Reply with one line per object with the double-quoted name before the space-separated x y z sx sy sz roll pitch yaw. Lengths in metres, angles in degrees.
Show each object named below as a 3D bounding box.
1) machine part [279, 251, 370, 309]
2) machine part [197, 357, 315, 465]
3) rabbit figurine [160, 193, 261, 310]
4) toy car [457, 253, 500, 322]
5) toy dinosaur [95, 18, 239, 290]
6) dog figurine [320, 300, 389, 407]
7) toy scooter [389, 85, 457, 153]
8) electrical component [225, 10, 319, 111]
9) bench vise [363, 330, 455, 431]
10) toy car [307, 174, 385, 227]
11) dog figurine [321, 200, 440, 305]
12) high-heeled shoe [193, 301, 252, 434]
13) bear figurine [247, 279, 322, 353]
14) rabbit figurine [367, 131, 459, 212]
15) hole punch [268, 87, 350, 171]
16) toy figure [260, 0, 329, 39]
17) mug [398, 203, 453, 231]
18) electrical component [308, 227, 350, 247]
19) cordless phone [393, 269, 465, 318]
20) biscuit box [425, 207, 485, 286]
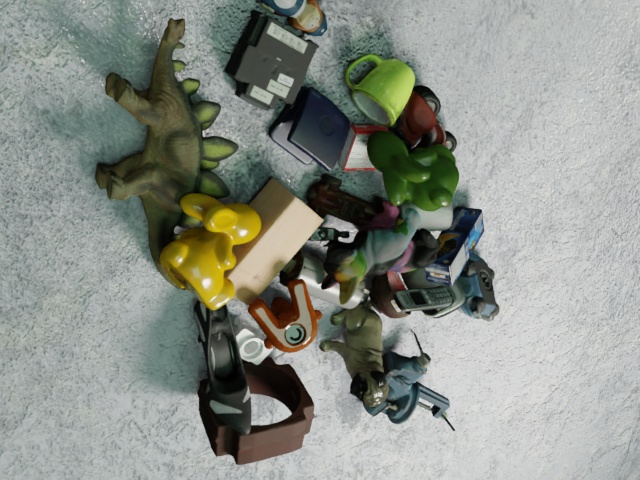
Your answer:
"machine part" 0.006 0.082 1.080 0.243 0.079 0.079 23 102 -35
"machine part" -0.127 0.330 1.056 0.201 0.201 0.087 -4 118 -27
"rabbit figurine" -0.172 -0.003 0.863 0.173 0.122 0.162 -41 138 -23
"toy car" 0.350 0.118 1.260 0.109 0.161 0.103 15 151 -39
"toy dinosaur" -0.239 -0.105 0.842 0.198 0.105 0.470 -2 126 -32
"dog figurine" 0.107 0.237 1.142 0.121 0.191 0.172 10 107 -32
"toy scooter" 0.185 -0.198 1.039 0.135 0.075 0.183 -42 131 -1
"electrical component" -0.083 -0.280 0.863 0.115 0.058 0.134 21 103 -32
"bench vise" 0.230 0.366 1.303 0.240 0.129 0.223 31 106 -18
"toy car" 0.063 -0.060 1.056 0.202 0.053 0.089 21 101 -33
"dog figurine" 0.106 0.040 1.023 0.219 0.109 0.191 -46 127 -6
"high-heeled shoe" -0.164 0.211 0.966 0.086 0.249 0.145 -9 140 -40
"bear figurine" -0.066 0.141 1.030 0.120 0.196 0.131 -27 99 -6
"rabbit figurine" 0.151 -0.121 0.960 0.170 0.159 0.121 31 123 -14
"hole punch" -0.009 -0.191 0.930 0.142 0.092 0.115 32 93 -32
"toy figure" -0.042 -0.368 0.843 0.064 0.058 0.154 -28 138 36
"mug" 0.212 -0.065 1.115 0.107 0.081 0.109 -9 123 -11
"electrical component" -0.003 -0.003 1.038 0.102 0.078 0.045 0 95 -25
"cordless phone" 0.206 0.099 1.144 0.184 0.147 0.088 2 139 -39
"biscuit box" 0.290 0.009 1.149 0.203 0.063 0.059 -49 136 -38
